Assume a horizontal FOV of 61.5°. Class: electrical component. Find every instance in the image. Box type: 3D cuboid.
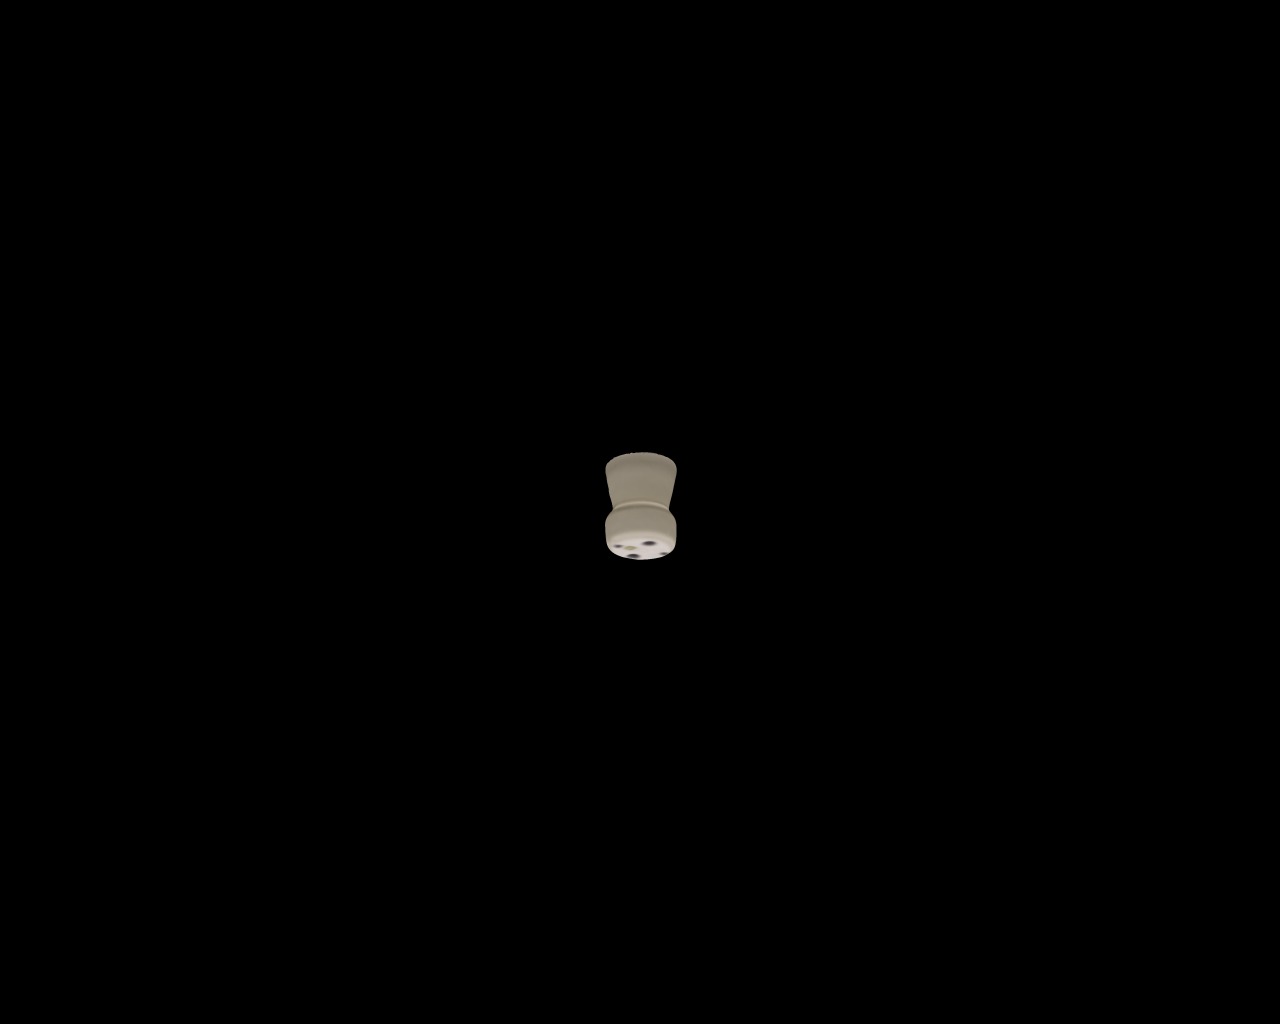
[{"bbox_3d":[0.001,-0.003,0.650,0.045,0.055,0.044,0,-22,0],"label":"electrical component"}]
